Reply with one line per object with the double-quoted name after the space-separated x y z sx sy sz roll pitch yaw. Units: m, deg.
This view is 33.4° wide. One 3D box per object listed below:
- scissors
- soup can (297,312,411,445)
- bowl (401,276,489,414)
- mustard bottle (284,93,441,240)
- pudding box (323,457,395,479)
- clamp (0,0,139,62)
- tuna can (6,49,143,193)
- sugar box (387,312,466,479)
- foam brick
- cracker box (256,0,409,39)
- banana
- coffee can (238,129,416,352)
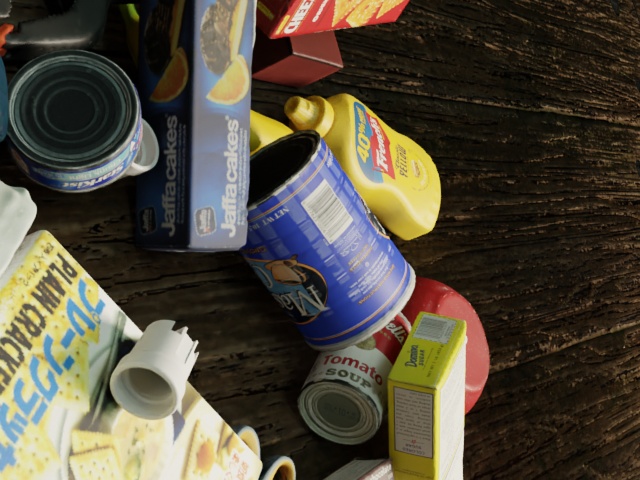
-0.067 0.204 0.700 0.201 0.016 0.096 -55 129 -50 "scissors"
0.029 0.104 0.848 0.068 0.069 0.102 56 35 -21 "soup can"
0.109 0.099 0.978 0.161 0.055 0.162 30 50 -45 "bowl"
0.035 -0.077 0.959 0.191 0.058 0.096 31 49 -43 "mustard bottle"
0.020 0.221 0.789 0.113 0.039 0.090 -20 103 -57 "pudding box"
-0.180 -0.193 0.728 0.164 0.036 0.209 48 43 -12 "clamp"
-0.154 -0.075 0.665 0.086 0.034 0.086 3 69 -7 "tuna can"
0.086 0.156 0.859 0.093 0.048 0.176 -54 150 -52 "sugar box"
-0.027 -0.169 0.925 0.078 0.051 0.053 3 70 -55 "foam brick"
-0.024 -0.252 0.893 0.164 0.072 0.213 44 30 14 "cracker box"
-0.082 -0.109 0.827 0.197 0.037 0.069 40 45 -38 "banana"
-0.005 0.001 0.821 0.140 0.103 0.102 54 37 -23 "coffee can"
